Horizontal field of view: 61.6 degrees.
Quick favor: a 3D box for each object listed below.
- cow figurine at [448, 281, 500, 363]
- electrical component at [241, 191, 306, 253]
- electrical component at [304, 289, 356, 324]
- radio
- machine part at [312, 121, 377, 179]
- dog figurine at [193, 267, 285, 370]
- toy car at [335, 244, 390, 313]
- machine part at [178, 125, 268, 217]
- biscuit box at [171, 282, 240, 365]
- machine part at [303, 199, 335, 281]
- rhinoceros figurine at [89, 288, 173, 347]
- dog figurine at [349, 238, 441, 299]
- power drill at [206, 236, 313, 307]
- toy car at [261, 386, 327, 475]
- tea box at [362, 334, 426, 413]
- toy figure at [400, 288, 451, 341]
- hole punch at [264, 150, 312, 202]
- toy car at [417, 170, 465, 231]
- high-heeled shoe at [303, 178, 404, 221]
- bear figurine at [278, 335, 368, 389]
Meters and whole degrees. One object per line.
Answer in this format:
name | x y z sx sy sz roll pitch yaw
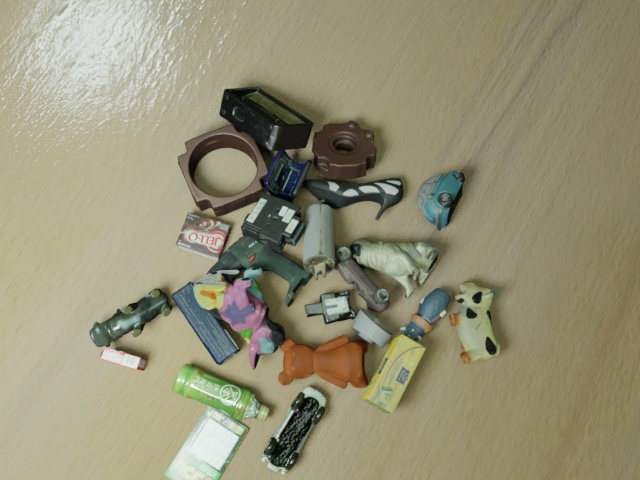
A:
cow figurine | 0.383 0.193 1.308 0.127 0.085 0.195 -12 73 -2
electrical component | -0.105 -0.038 1.284 0.134 0.058 0.115 26 67 14
electrical component | 0.022 0.167 1.306 0.119 0.047 0.075 -13 75 -8
radio | -0.141 -0.308 1.356 0.230 0.073 0.131 37 35 30
machine part | 0.063 -0.235 1.397 0.179 0.056 0.179 1 55 -1
dog figurine | -0.181 0.182 1.227 0.192 0.108 0.219 -7 102 9
toy car | 0.091 0.096 1.310 0.053 0.089 0.202 -40 82 -18
machine part | -0.242 -0.175 1.367 0.201 0.087 0.201 -24 78 -10
biscuit box | -0.270 0.195 1.270 0.063 0.059 0.203 -34 80 -12
machine part | -0.003 -0.004 1.304 0.079 0.079 0.243 2 51 -4
rhinoceros figurine | -0.437 0.177 1.240 0.190 0.112 0.073 -33 107 -25
dog figurine | 0.186 0.031 1.342 0.191 0.121 0.172 34 39 23
power drill | -0.135 0.073 1.312 0.207 0.086 0.232 36 71 14
toy car | -0.057 0.431 1.221 0.073 0.056 0.201 33 75 -1
tea box | 0.170 0.311 1.250 0.068 0.098 0.169 31 72 4
toy figure | 0.260 0.189 1.313 0.154 0.064 0.057 -51 120 -11
hole punch | -0.085 -0.157 1.356 0.092 0.116 0.142 21 75 -5
toy car | 0.304 -0.114 1.384 0.103 0.109 0.161 20 64 19
high-heeled shoe | 0.092 -0.143 1.391 0.249 0.086 0.145 26 64 4
bear figurine | 0.008 0.286 1.251 0.196 0.131 0.120 -6 72 13
